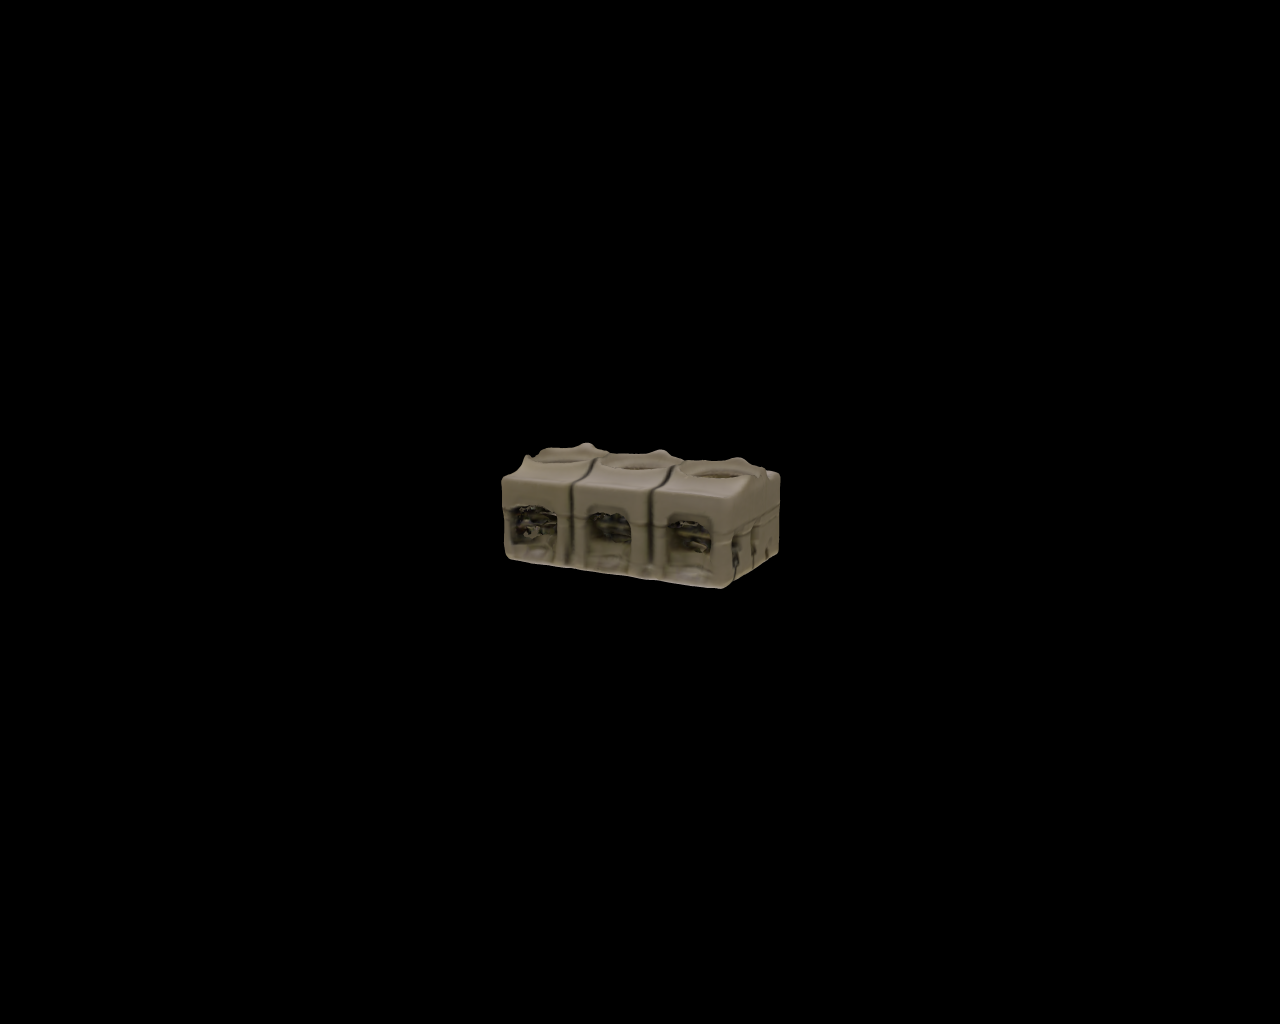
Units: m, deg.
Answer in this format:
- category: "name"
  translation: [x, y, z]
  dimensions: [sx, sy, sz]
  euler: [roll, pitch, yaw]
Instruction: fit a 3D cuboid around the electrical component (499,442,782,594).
- category: "electrical component"
  translation: [0.001, -0.003, 0.650]
  dimensions: [0.150, 0.061, 0.090]
  euler: [7, 16, 26]
